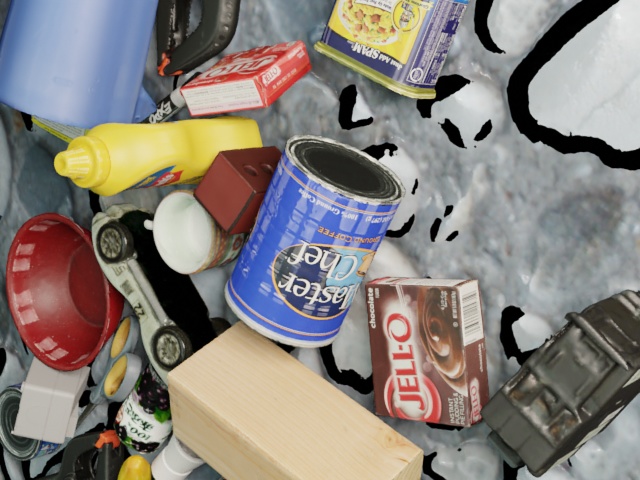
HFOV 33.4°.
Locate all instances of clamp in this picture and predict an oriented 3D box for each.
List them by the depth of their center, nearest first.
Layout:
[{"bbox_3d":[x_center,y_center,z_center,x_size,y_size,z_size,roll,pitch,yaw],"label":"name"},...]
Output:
[{"bbox_3d":[-0.100,-0.241,0.938,0.165,0.036,0.210,52,127,23],"label":"clamp"},{"bbox_3d":[-0.261,0.258,1.139,0.120,0.039,0.172,35,111,22],"label":"clamp"}]

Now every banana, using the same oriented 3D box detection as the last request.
[{"bbox_3d":[-0.202,0.286,1.081,0.037,0.069,0.198,22,111,-1],"label":"banana"}]

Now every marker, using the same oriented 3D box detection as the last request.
[{"bbox_3d":[-0.145,-0.123,1.002,0.121,0.020,0.020,-30,78,37],"label":"marker"}]

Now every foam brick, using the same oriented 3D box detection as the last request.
[{"bbox_3d":[-0.057,-0.043,0.909,0.053,0.078,0.051,47,121,20],"label":"foam brick"}]

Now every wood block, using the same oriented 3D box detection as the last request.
[{"bbox_3d":[-0.024,0.170,0.892,0.206,0.090,0.090,32,141,30],"label":"wood block"}]

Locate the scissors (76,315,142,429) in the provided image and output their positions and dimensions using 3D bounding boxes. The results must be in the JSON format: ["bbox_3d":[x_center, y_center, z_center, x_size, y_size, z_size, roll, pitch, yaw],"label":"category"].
[{"bbox_3d":[-0.221,0.139,1.097,0.202,0.016,0.096,-34,43,55],"label":"scissors"}]

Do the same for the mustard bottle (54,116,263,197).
[{"bbox_3d":[-0.142,-0.071,0.898,0.096,0.191,0.058,-13,88,38],"label":"mustard bottle"}]

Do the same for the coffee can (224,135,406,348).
[{"bbox_3d":[-0.006,0.001,0.859,0.103,0.102,0.140,38,118,28],"label":"coffee can"}]

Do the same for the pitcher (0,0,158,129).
[{"bbox_3d":[-0.207,-0.224,0.914,0.145,0.149,0.243,22,105,21],"label":"pitcher"}]

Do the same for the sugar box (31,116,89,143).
[{"bbox_3d":[-0.224,-0.183,1.040,0.093,0.048,0.176,28,109,32],"label":"sugar box"}]

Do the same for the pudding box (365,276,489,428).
[{"bbox_3d":[0.084,0.086,0.842,0.090,0.039,0.113,0,96,39],"label":"pudding box"}]

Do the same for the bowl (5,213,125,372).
[{"bbox_3d":[-0.249,0.050,1.087,0.162,0.055,0.162,6,101,37],"label":"bowl"}]

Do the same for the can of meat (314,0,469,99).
[{"bbox_3d":[0.056,-0.167,0.816,0.102,0.057,0.084,33,113,29],"label":"can of meat"}]

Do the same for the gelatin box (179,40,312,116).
[{"bbox_3d":[-0.062,-0.136,0.899,0.089,0.073,0.030,-2,121,38],"label":"gelatin box"}]

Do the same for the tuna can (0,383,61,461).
[{"bbox_3d":[-0.322,0.200,1.180,0.086,0.033,0.086,7,101,37],"label":"tuna can"}]

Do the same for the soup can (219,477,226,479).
[{"bbox_3d":[-0.048,0.258,0.954,0.102,0.068,0.068,21,109,33],"label":"soup can"}]
